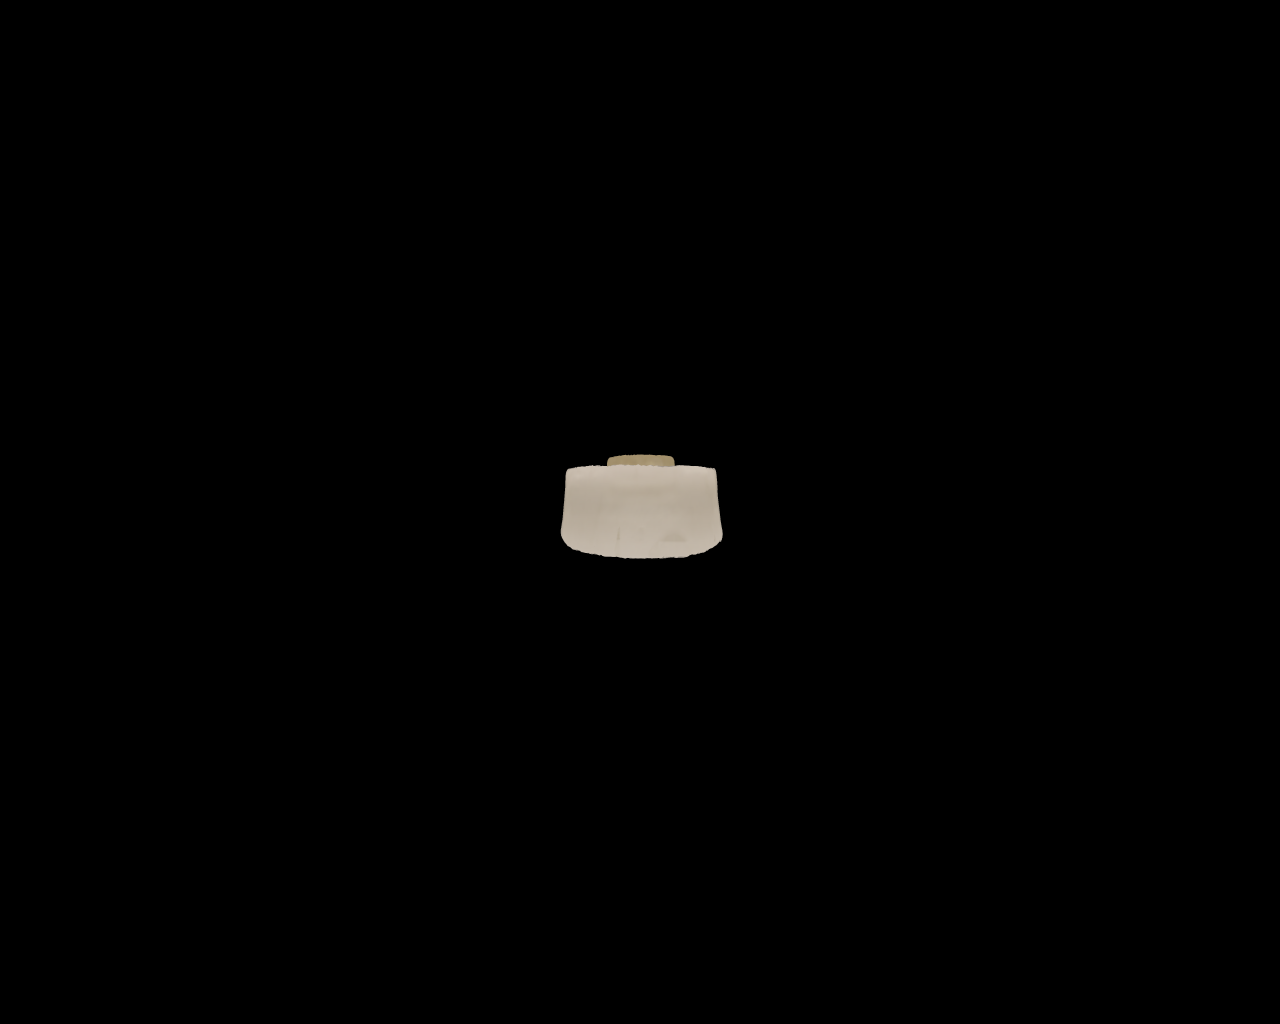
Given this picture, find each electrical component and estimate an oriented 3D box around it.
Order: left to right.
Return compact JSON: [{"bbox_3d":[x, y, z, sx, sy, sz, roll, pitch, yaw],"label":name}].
[{"bbox_3d":[0.001,-0.003,0.650,0.099,0.064,0.099,0,0,0],"label":"electrical component"}]
